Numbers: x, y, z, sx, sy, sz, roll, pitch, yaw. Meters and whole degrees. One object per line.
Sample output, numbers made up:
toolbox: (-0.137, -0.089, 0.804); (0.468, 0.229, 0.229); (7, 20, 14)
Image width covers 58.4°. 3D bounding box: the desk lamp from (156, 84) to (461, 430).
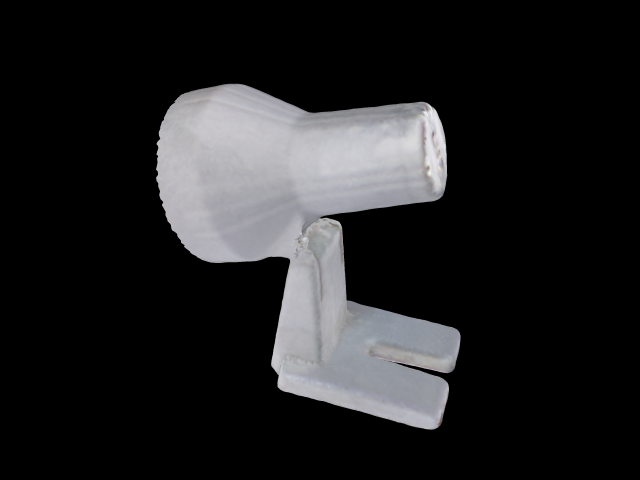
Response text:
desk lamp: (0.004, 0.001, 0.400); (0.202, 0.214, 0.118); (11, 36, 16)
